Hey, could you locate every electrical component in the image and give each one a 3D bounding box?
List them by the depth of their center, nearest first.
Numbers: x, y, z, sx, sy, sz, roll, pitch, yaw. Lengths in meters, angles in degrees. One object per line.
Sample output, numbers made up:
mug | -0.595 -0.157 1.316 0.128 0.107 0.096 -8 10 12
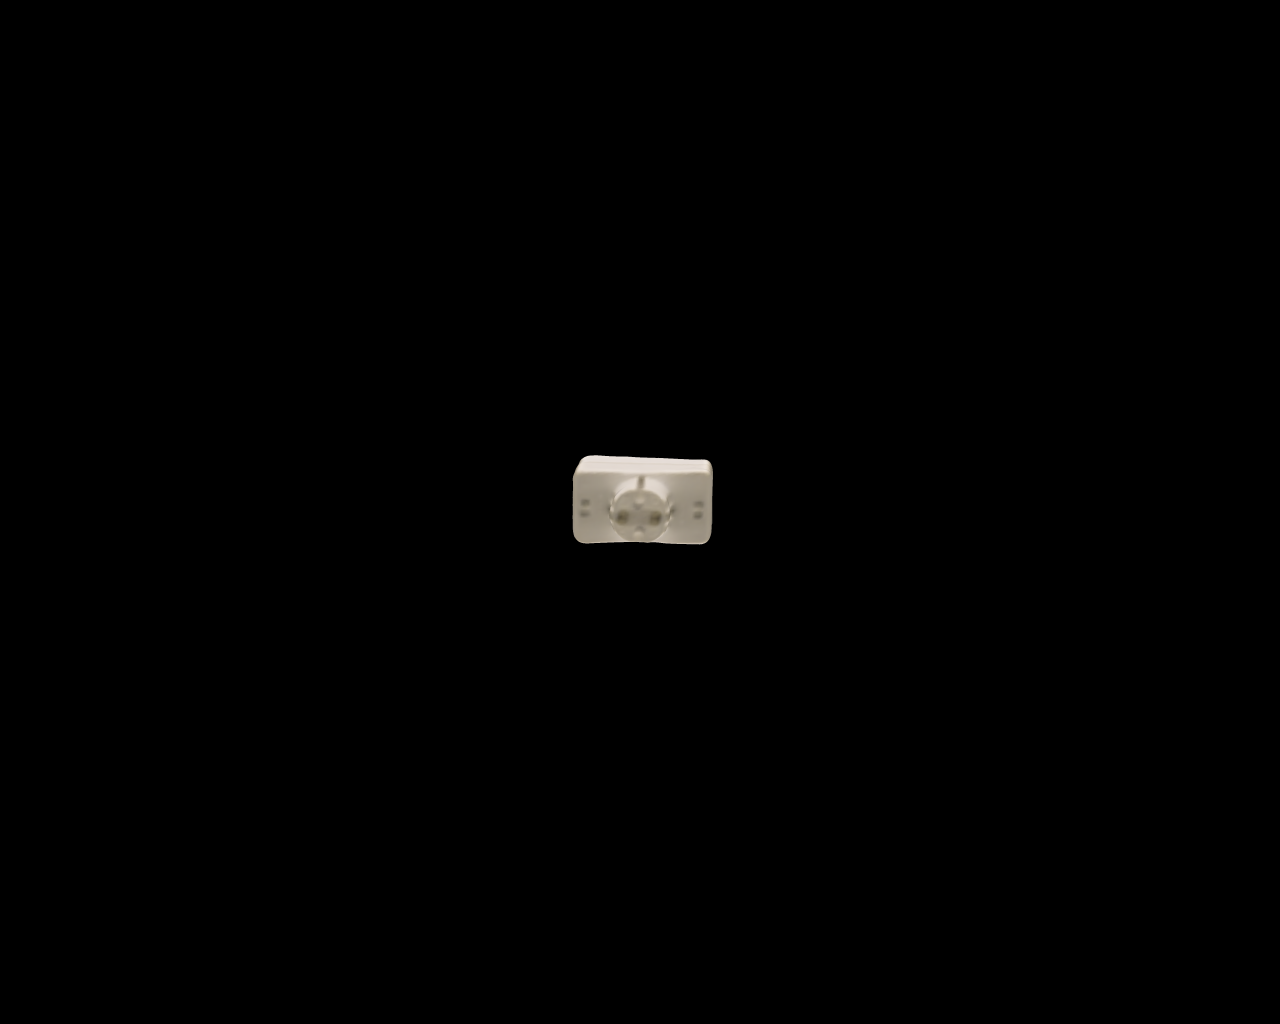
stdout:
electrical component | 0.001 -0.003 0.650 0.083 0.047 0.076 1 16 5
